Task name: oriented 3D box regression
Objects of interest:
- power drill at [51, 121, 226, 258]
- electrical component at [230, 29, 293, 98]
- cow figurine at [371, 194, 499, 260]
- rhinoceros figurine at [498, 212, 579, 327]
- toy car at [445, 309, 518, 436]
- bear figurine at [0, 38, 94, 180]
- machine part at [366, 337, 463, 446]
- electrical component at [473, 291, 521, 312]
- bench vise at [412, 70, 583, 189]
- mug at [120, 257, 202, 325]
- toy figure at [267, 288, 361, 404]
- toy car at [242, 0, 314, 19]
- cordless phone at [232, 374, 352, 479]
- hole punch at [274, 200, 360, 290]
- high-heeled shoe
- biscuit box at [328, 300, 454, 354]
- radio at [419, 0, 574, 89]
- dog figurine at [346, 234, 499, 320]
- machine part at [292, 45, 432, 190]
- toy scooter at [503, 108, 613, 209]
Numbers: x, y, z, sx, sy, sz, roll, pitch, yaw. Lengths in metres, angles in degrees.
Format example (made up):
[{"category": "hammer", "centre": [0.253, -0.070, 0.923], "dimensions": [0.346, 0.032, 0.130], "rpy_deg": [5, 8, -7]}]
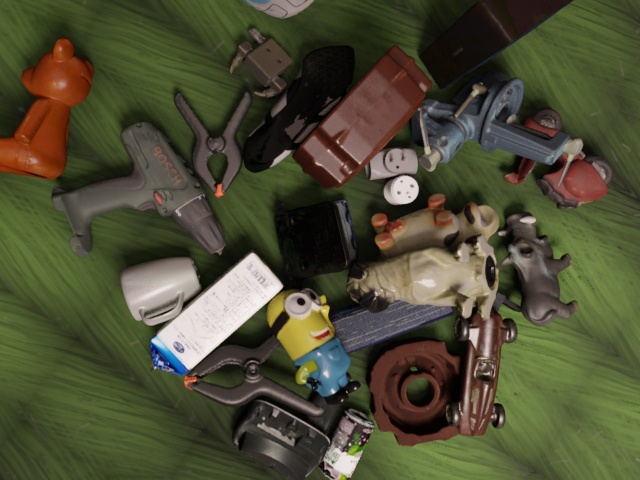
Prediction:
[{"category": "power drill", "centre": [-0.277, -0.048, 0.810], "dimensions": [0.207, 0.086, 0.232], "rpy_deg": [-24, 93, -2]}, {"category": "electrical component", "centre": [-0.091, -0.274, 0.848], "dimensions": [0.102, 0.045, 0.078], "rpy_deg": [40, 58, -8]}, {"category": "cow figurine", "centre": [0.189, -0.005, 0.853], "dimensions": [0.195, 0.086, 0.127], "rpy_deg": [-19, 134, 6]}, {"category": "rhinoceros figurine", "centre": [0.344, 0.047, 0.870], "dimensions": [0.112, 0.073, 0.190], "rpy_deg": [7, 66, -24]}, {"category": "toy car", "centre": [0.247, 0.206, 0.824], "dimensions": [0.089, 0.053, 0.202], "rpy_deg": [6, 93, -8]}, {"category": "bear figurine", "centre": [-0.411, -0.191, 0.774], "dimensions": [0.132, 0.120, 0.195], "rpy_deg": [10, 88, -3]}, {"category": "machine part", "centre": [0.160, 0.243, 0.875], "dimensions": [0.179, 0.056, 0.179], "rpy_deg": [0, 90, -6]}, {"category": "electrical component", "centre": [0.266, 0.099, 0.878], "dimensions": [0.119, 0.075, 0.047], "rpy_deg": [31, 88, -9]}, {"category": "bench vise", "centre": [0.267, -0.167, 0.817], "dimensions": [0.241, 0.128, 0.224], "rpy_deg": [30, 53, 29]}, {"category": "mug", "centre": [-0.233, 0.072, 0.805], "dimensions": [0.107, 0.110, 0.080], "rpy_deg": [-21, 130, -10]}, {"category": "toy figure", "centre": [-0.015, 0.156, 0.795], "dimensions": [0.089, 0.082, 0.180], "rpy_deg": [-30, 82, 17]}, {"category": "toy car", "centre": [-0.055, -0.399, 0.828], "dimensions": [0.162, 0.109, 0.102], "rpy_deg": [-35, 118, -16]}, {"category": "cordless phone", "centre": [-0.039, 0.271, 0.852], "dimensions": [0.146, 0.089, 0.184], "rpy_deg": [31, 76, -4]}, {"category": "hole punch", "centre": [-0.002, -0.003, 0.848], "dimensions": [0.116, 0.092, 0.142], "rpy_deg": [-11, 96, 24]}, {"category": "high-heeled shoe", "centre": [-0.030, -0.205, 0.858], "dimensions": [0.086, 0.145, 0.249], "rpy_deg": [41, 58, 2]}, {"category": "biscuit box", "centre": [0.107, 0.121, 0.865], "dimensions": [0.203, 0.059, 0.062], "rpy_deg": [-18, 93, -7]}, {"category": "radio", "centre": [0.251, -0.310, 0.793], "dimensions": [0.131, 0.230, 0.073], "rpy_deg": [-36, 97, -8]}, {"category": "dog figurine", "centre": [0.154, 0.056, 0.809], "dimensions": [0.172, 0.191, 0.121], "rpy_deg": [14, 76, -49]}, {"category": "machine part", "centre": [0.058, -0.170, 0.785], "dimensions": [0.087, 0.201, 0.201], "rpy_deg": [44, 86, -8]}, {"category": "toy scooter", "centre": [0.383, -0.114, 0.887], "dimensions": [0.135, 0.075, 0.184], "rpy_deg": [-44, 92, -4]}]
